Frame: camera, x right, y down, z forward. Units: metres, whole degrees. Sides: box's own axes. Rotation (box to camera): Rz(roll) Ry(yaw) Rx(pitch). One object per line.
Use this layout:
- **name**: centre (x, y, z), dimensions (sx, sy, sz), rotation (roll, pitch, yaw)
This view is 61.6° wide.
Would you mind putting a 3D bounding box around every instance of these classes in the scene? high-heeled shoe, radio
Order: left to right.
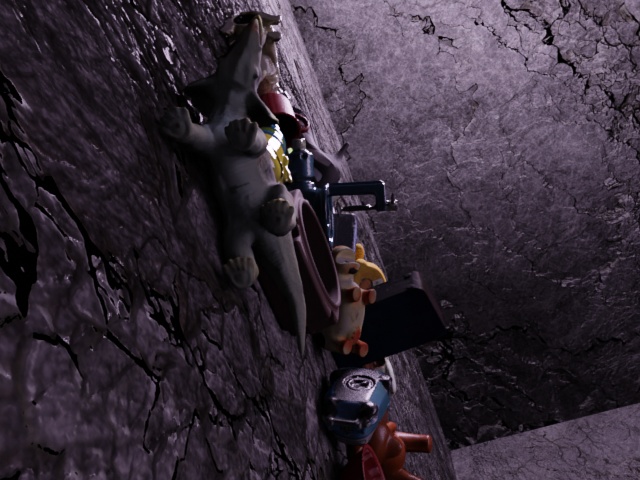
- **high-heeled shoe**: centre (-0.052, -0.192, 1.140), dimensions (0.249, 0.145, 0.086), rotation (28, -23, 22)
- **radio**: centre (0.120, 0.161, 1.067), dimensions (0.073, 0.230, 0.131), rotation (-89, 154, -65)

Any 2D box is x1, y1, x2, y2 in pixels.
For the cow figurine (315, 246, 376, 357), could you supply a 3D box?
- **cow figurine**: centre (0.033, 0.107, 0.989), dimensions (0.085, 0.127, 0.194), rotation (12, 83, -48)

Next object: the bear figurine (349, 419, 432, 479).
- **bear figurine**: centre (0.132, 0.388, 1.002), dimensions (0.195, 0.132, 0.120), rotation (68, 35, -53)

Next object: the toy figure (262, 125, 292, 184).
- **toy figure**: centre (-0.097, -0.136, 0.859), dimensions (0.089, 0.082, 0.180), rotation (52, 23, -30)

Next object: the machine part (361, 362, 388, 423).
- **machine part**: centre (0.098, 0.321, 1.143), dimensions (0.179, 0.056, 0.179), rotation (-18, 90, -79)

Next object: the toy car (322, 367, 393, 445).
- **toy car**: centre (0.062, 0.284, 0.892), dimensions (0.162, 0.109, 0.102), rotation (-50, 139, -68)

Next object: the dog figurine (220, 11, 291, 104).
- **dog figurine**: centre (-0.126, -0.351, 1.104), dimensions (0.190, 0.121, 0.172), rotation (82, 2, -49)

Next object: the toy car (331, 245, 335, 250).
- **toy car**: centre (-0.002, -0.003, 1.101), dimensions (0.053, 0.089, 0.202), rotation (24, 46, -76)

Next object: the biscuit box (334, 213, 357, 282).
- **biscuit box**: centre (0.047, 0.038, 1.193), dimensions (0.059, 0.063, 0.202), rotation (76, 18, -62)

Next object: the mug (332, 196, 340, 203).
- **mug**: centre (-0.016, -0.111, 1.170), dimensions (0.080, 0.107, 0.109), rotation (37, 37, -75)

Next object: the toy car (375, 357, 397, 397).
- **toy car**: centre (0.138, 0.296, 1.349), dimensions (0.056, 0.074, 0.202), rotation (54, 20, -62)

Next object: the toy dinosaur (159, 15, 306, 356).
- **toy dinosaur**: centre (-0.089, -0.066, 0.691), dimensions (0.192, 0.131, 0.404), rotation (-58, 135, -77)

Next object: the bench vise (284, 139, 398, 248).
- **bench vise**: centre (0.021, -0.081, 0.995), dimensions (0.129, 0.241, 0.223), rotation (26, 62, -81)

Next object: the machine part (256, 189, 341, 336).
- **machine part**: centre (-0.035, 0.032, 0.860), dimensions (0.201, 0.087, 0.200), rotation (-80, 150, -67)

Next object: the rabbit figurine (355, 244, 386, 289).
- **rabbit figurine**: centre (0.104, 0.101, 1.510), dimensions (0.162, 0.122, 0.173), rotation (60, -3, -8)
